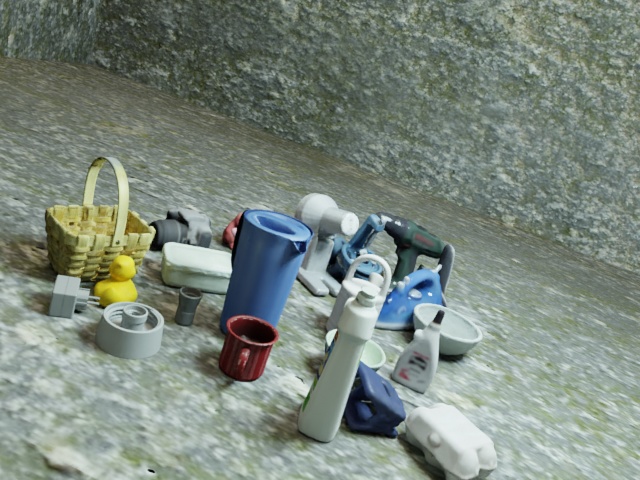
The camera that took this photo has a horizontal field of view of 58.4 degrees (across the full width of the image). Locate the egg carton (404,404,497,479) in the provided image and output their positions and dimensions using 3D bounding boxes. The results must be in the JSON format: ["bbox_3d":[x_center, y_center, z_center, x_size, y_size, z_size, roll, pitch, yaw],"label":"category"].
[{"bbox_3d":[0.212,0.333,0.941,0.108,0.069,0.149,4,24,-40],"label":"egg carton"}]

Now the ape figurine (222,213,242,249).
[{"bbox_3d":[-0.216,-0.027,1.509,0.078,0.092,0.076,4,24,-40],"label":"ape figurine"}]

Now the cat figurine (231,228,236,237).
[{"bbox_3d":[-0.158,0.017,1.399,0.127,0.118,0.067,22,18,9],"label":"cat figurine"}]

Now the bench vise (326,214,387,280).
[{"bbox_3d":[0.086,0.017,1.485,0.206,0.220,0.122,30,21,29],"label":"bench vise"}]

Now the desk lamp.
[{"bbox_3d":[0.013,0.005,1.455,0.118,0.213,0.202,5,23,-37],"label":"desk lamp"}]

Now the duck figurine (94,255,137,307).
[{"bbox_3d":[-0.374,0.072,1.068,0.077,0.086,0.104,17,18,-8],"label":"duck figurine"}]

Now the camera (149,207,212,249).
[{"bbox_3d":[-0.342,-0.029,1.371,0.137,0.101,0.142,2,25,-43],"label":"camera"}]

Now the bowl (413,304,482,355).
[{"bbox_3d":[0.287,0.220,1.338,0.167,0.075,0.167,18,18,-6],"label":"bowl"}]

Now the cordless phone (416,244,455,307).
[{"bbox_3d":[0.324,0.088,1.579,0.094,0.185,0.147,15,19,-14],"label":"cordless phone"}]

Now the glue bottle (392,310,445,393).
[{"bbox_3d":[0.204,0.211,1.119,0.078,0.173,0.037,22,18,10],"label":"glue bottle"}]

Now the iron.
[{"bbox_3d":[0.223,0.134,1.412,0.118,0.141,0.259,31,21,31],"label":"iron"}]

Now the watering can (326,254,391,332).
[{"bbox_3d":[0.090,0.118,1.238,0.101,0.194,0.173,18,18,-3],"label":"watering can"}]

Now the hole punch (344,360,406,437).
[{"bbox_3d":[0.096,0.267,0.980,0.101,0.091,0.108,14,19,-17],"label":"hole punch"}]

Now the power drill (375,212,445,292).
[{"bbox_3d":[0.222,0.042,1.571,0.230,0.208,0.075,13,19,-19],"label":"power drill"}]
